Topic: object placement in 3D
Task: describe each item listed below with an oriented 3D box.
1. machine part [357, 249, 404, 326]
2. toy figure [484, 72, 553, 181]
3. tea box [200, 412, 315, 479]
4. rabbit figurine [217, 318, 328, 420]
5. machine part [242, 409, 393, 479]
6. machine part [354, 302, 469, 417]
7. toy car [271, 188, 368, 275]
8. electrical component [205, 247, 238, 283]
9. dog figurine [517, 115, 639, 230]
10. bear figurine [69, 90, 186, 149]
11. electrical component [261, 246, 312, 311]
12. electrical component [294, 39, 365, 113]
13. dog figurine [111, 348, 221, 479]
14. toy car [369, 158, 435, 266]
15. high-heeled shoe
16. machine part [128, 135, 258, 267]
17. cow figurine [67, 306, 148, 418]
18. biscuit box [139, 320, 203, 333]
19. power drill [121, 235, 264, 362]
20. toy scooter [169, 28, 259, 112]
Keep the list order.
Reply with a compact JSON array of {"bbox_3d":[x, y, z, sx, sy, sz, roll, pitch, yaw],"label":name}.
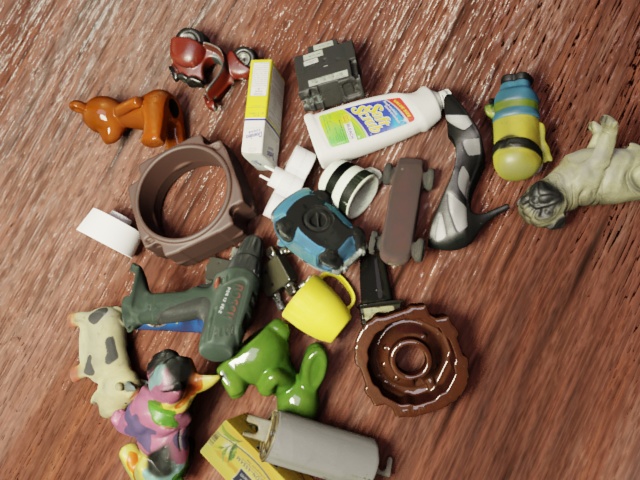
[{"bbox_3d":[0.094,0.077,0.896,0.084,0.039,0.139,-13,78,17],"label":"machine part"},{"bbox_3d":[0.316,-0.183,0.874,0.082,0.089,0.180,-10,77,55],"label":"toy figure"},{"bbox_3d":[-0.094,0.358,0.845,0.170,0.098,0.068,40,89,15],"label":"tea box"},{"bbox_3d":[-0.057,0.222,0.875,0.159,0.121,0.170,-38,92,-5],"label":"rabbit figurine"},{"bbox_3d":[-0.001,0.316,0.810,0.243,0.079,0.079,22,83,-13],"label":"machine part"},{"bbox_3d":[0.141,0.184,0.838,0.179,0.056,0.179,0,91,8],"label":"machine part"},{"bbox_3d":[-0.002,-0.003,0.897,0.162,0.102,0.109,40,64,15],"label":"toy car"},{"bbox_3d":[-0.175,0.055,0.963,0.063,0.021,0.094,12,82,14],"label":"electrical component"},{"bbox_3d":[0.428,-0.072,0.835,0.172,0.121,0.190,39,102,19],"label":"dog figurine"},{"bbox_3d":[-0.361,-0.215,1.010,0.196,0.120,0.132,-7,81,12],"label":"bear figurine"},{"bbox_3d":[-0.065,0.061,0.930,0.078,0.045,0.102,-45,69,27],"label":"electrical component"},{"bbox_3d":[0.016,-0.299,0.965,0.115,0.058,0.134,-11,53,9],"label":"electrical component"},{"bbox_3d":[-0.229,0.276,0.831,0.219,0.108,0.191,-39,68,40],"label":"dog figurine"},{"bbox_3d":[0.138,-0.048,0.894,0.089,0.053,0.202,6,62,13],"label":"toy car"},{"bbox_3d":[0.209,-0.108,0.889,0.145,0.086,0.249,-23,75,12],"label":"high-heeled shoe"},{"bbox_3d":[-0.228,-0.071,0.959,0.201,0.087,0.201,-25,70,6],"label":"machine part"},{"bbox_3d":[-0.367,0.212,0.942,0.127,0.085,0.195,-14,75,15],"label":"cow figurine"},{"bbox_3d":[-0.232,0.131,0.939,0.203,0.062,0.059,0,81,12],"label":"biscuit box"},{"bbox_3d":[-0.201,0.082,0.870,0.207,0.086,0.232,5,52,-5],"label":"power drill"},{"bbox_3d":[-0.217,-0.319,1.025,0.184,0.075,0.135,21,85,10],"label":"toy scooter"}]
